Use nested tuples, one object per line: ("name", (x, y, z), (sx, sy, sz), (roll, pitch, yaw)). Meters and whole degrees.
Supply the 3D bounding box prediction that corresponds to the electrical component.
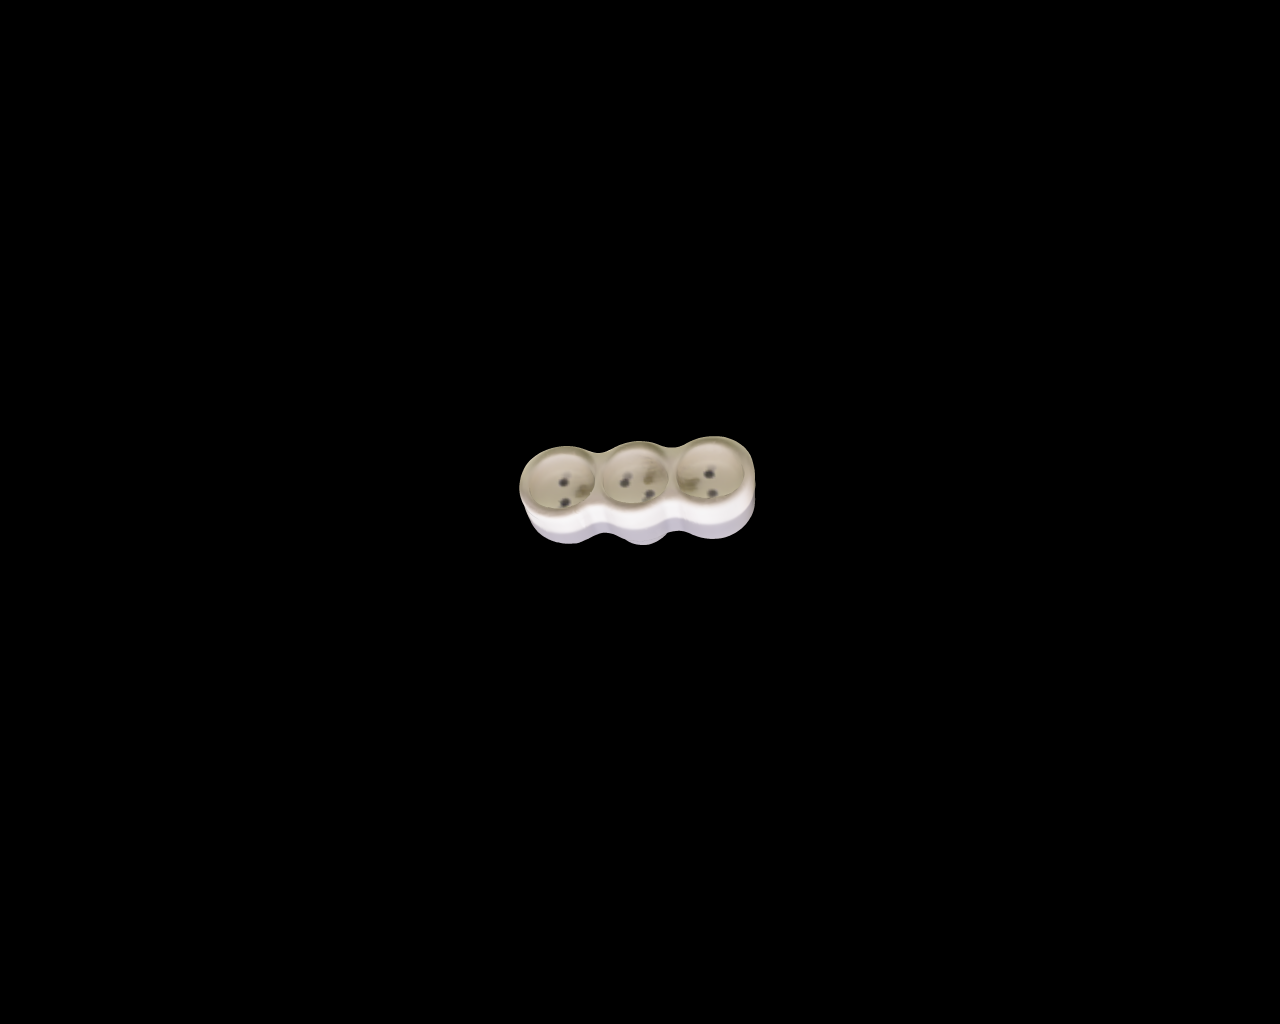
("electrical component", (0.001, -0.003, 0.650), (0.138, 0.052, 0.073), (-3, -32, 5))
